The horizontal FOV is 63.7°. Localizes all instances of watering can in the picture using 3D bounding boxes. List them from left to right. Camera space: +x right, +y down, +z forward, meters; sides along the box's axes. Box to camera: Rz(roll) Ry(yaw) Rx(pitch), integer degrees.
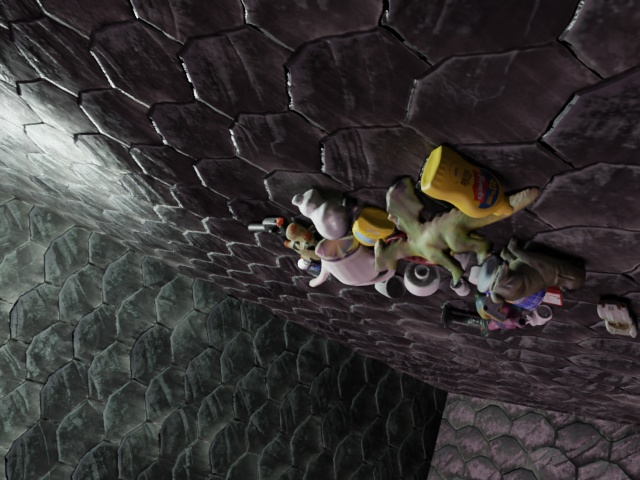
[{"bbox_3d":[0.062,0.077,1.605,0.345,0.106,0.220,-11,135,34],"label":"watering can"}]

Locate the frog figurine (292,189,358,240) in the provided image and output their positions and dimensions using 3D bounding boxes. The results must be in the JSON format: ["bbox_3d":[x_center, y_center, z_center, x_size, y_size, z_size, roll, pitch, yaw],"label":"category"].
[{"bbox_3d":[0.004,-0.067,1.337,0.159,0.122,0.138,11,-178,-9],"label":"frog figurine"}]

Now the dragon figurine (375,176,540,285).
[{"bbox_3d":[0.251,-0.041,1.128,0.243,0.125,0.402,36,130,1],"label":"dragon figurine"}]
